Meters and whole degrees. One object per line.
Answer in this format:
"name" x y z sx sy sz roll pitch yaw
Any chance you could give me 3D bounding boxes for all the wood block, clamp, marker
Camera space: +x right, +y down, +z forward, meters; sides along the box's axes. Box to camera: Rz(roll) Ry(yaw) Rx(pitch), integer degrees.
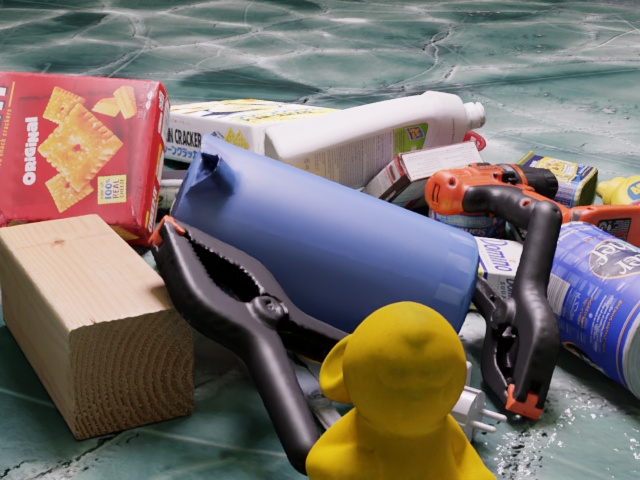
"wood block" -0.178 0.058 0.823 0.090 0.090 0.206 -10 24 -27
"clamp" 0.157 0.053 0.823 0.039 0.120 0.171 14 41 -18
"marker" 0.214 0.000 1.109 0.020 0.020 0.121 2 21 -1
"clamp" -0.042 0.065 0.738 0.210 0.036 0.164 39 27 3

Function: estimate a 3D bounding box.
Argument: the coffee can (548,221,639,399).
"coffee can" 0.239 0.055 0.852 0.102 0.103 0.140 -8 23 -25

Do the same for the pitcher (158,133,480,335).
"pitcher" -0.004 0.017 0.866 0.242 0.145 0.149 18 12 -3

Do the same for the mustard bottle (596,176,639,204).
"mustard bottle" 0.372 -0.027 1.142 0.096 0.058 0.192 -13 25 -30

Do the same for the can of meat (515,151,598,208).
"can of meat" 0.264 -0.058 1.215 0.084 0.057 0.101 14 25 24

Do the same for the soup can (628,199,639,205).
"soup can" 0.336 0.008 1.030 0.068 0.068 0.102 -5 22 -18

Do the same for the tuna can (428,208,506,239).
"tuna can" 0.160 -0.028 1.157 0.086 0.034 0.086 2 20 -1

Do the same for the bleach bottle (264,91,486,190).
"bleach bottle" 0.066 -0.106 1.192 0.250 0.102 0.068 -15 47 -14

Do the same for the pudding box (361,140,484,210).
"pudding box" 0.114 -0.068 1.184 0.113 0.039 0.090 -15 -18 -35

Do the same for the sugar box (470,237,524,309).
"sugar box" 0.108 0.025 0.997 0.176 0.048 0.093 4 21 8

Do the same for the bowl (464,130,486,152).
"bowl" 0.121 -0.101 1.313 0.162 0.055 0.162 2 21 -1

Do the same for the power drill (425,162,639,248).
"power drill" 0.224 -0.031 1.049 0.184 0.057 0.188 -8 21 -39

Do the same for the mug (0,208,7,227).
"mug" -0.346 0.004 0.970 0.117 0.093 0.081 -31 8 17

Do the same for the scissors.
"scissors" 0.011 0.113 0.799 0.096 0.016 0.202 -13 26 -34

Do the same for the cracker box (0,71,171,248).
"cracker box" -0.269 -0.084 1.081 0.213 0.164 0.072 4 -20 3
